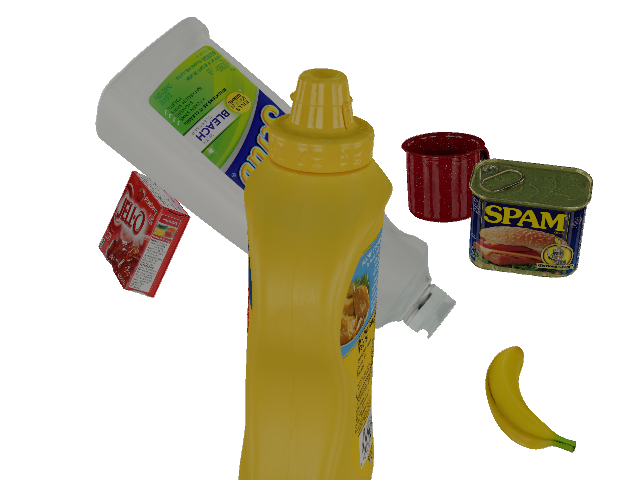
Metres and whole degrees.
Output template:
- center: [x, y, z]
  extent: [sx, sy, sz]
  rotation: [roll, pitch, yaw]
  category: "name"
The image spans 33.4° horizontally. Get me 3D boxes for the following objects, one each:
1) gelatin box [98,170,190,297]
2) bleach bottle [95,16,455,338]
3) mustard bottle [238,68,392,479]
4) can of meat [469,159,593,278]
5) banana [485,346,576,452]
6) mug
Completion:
- center: [-0.143, -0.007, 0.857]
  extent: [0.030, 0.073, 0.089]
  rotation: [19, 14, -32]
  category: "gelatin box"
- center: [-0.018, -0.031, 0.679]
  extent: [0.251, 0.102, 0.068]
  rotation: [38, -32, 8]
  category: "bleach bottle"
- center: [-0.002, 0.024, 0.440]
  extent: [0.058, 0.192, 0.096]
  rotation: [8, 25, 10]
  category: "mustard bottle"
- center: [0.180, -0.018, 0.930]
  extent: [0.102, 0.084, 0.057]
  rotation: [8, 41, 13]
  category: "can of meat"
- center: [0.217, 0.175, 1.182]
  extent: [0.069, 0.037, 0.198]
  rotation: [11, 25, -14]
  category: "banana"
- center: [0.149, -0.075, 1.217]
  extent: [0.117, 0.081, 0.093]
  rotation: [-21, 28, -36]
  category: "mug"
